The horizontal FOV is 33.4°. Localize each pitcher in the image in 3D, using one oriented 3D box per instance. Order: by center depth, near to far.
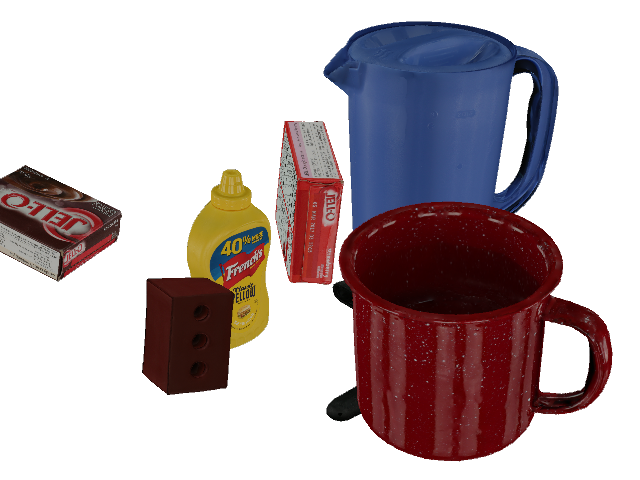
[{"bbox_3d":[0.095,-0.051,0.881,0.149,0.243,0.144,18,33,31],"label":"pitcher"}]

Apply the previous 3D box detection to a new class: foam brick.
[{"bbox_3d":[-0.102,0.071,0.817,0.052,0.078,0.051,-2,12,-30],"label":"foam brick"}]

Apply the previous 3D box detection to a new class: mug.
[{"bbox_3d":[0.067,0.043,0.461,0.117,0.081,0.093,11,34,21],"label":"mug"}]

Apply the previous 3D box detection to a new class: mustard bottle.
[{"bbox_3d":[-0.094,0.017,1.105,0.096,0.192,0.058,-20,35,-38],"label":"mustard bottle"}]

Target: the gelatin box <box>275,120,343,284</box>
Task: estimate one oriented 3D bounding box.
[{"bbox_3d":[-0.008,-0.025,0.677,0.030,0.073,0.089,1,30,-10],"label":"gelatin box"}]

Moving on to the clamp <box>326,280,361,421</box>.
[{"bbox_3d":[0.104,0.112,1.020,0.210,0.164,0.036,6,-43,8],"label":"clamp"}]

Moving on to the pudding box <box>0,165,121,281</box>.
[{"bbox_3d":[-0.250,-0.017,0.954,0.113,0.039,0.089,23,31,16],"label":"pudding box"}]
